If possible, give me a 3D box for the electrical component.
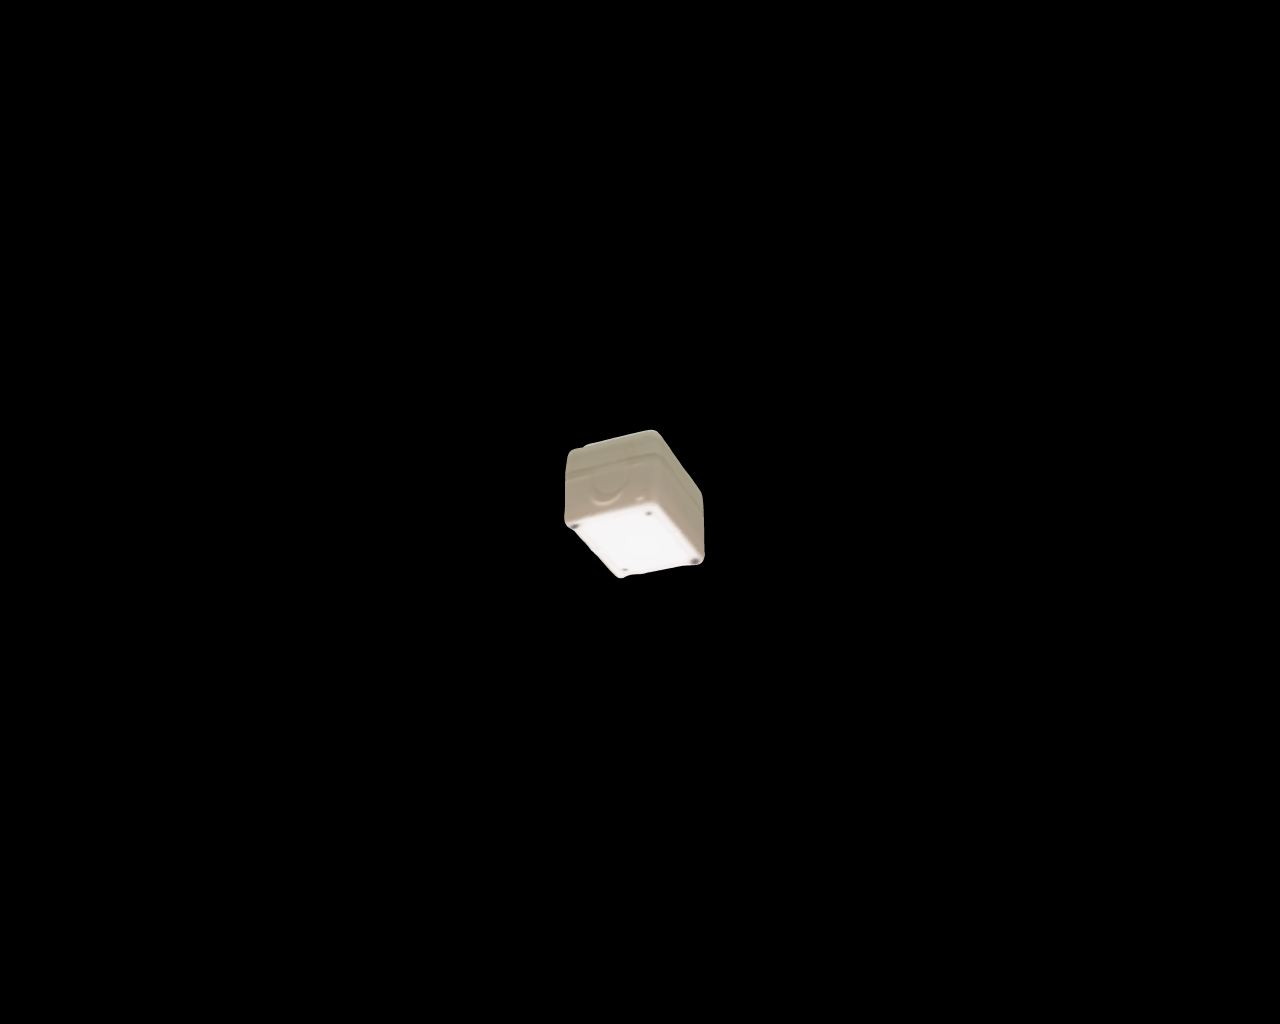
[{"bbox_3d":[0.001,-0.003,0.650,0.062,0.061,0.096,-12,-33,19],"label":"electrical component"}]
